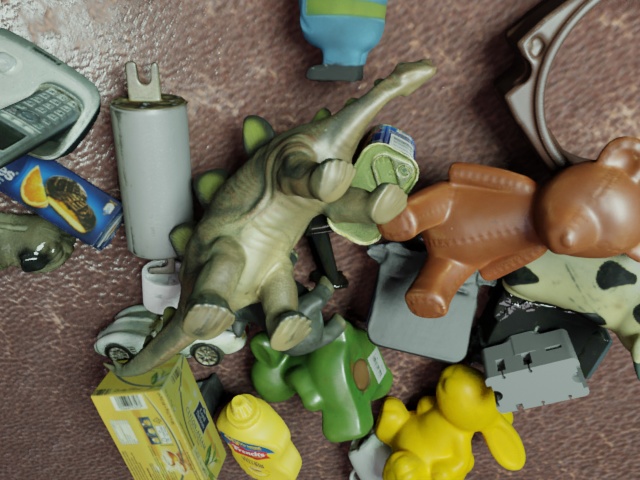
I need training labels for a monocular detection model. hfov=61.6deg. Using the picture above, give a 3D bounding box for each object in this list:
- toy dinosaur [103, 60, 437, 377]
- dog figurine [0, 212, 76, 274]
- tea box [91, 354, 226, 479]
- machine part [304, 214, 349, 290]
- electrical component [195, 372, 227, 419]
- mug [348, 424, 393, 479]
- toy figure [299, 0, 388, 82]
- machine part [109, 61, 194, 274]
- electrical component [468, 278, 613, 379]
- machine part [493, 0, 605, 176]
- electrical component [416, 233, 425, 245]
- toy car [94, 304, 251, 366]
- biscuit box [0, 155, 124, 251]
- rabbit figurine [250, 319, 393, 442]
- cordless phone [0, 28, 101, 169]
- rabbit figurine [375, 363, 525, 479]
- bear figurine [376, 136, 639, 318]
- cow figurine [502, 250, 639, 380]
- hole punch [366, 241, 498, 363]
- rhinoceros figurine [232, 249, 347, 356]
[{"bbox_3d":[-0.073,0.009,0.504,0.105,0.199,0.471,34,107,-34],"label":"toy dinosaur"},{"bbox_3d":[-0.408,0.020,0.623,0.191,0.172,0.121,2,128,18],"label":"dog figurine"},{"bbox_3d":[-0.192,0.229,0.657,0.098,0.068,0.169,-7,116,14],"label":"tea box"},{"bbox_3d":[-0.001,-0.002,0.591,0.039,0.084,0.138,-22,127,-10],"label":"machine part"},{"bbox_3d":[-0.195,0.230,0.740,0.119,0.075,0.047,-12,113,20],"label":"electrical component"},{"bbox_3d":[0.084,0.309,0.729,0.107,0.081,0.109,49,125,-4],"label":"mug"},{"bbox_3d":[0.026,-0.228,0.463,0.089,0.082,0.180,-2,110,-9],"label":"toy figure"},{"bbox_3d":[-0.178,-0.067,0.583,0.079,0.079,0.243,6,117,8],"label":"machine part"},{"bbox_3d":[0.247,0.105,0.601,0.134,0.058,0.114,15,120,3],"label":"electrical component"},{"bbox_3d":[0.272,-0.136,0.459,0.201,0.087,0.201,-34,105,22],"label":"machine part"},{"bbox_3d":[0.147,-0.025,0.560,0.063,0.021,0.094,36,91,9],"label":"electrical component"},{"bbox_3d":[-0.187,0.116,0.679,0.202,0.073,0.056,-2,119,12],"label":"toy car"},{"bbox_3d":[-0.322,-0.067,0.607,0.202,0.059,0.063,33,79,-7],"label":"biscuit box"},{"bbox_3d":[-0.024,0.158,0.649,0.170,0.121,0.159,-14,116,33],"label":"rabbit figurine"},{"bbox_3d":[-0.321,-0.124,0.522,0.146,0.184,0.088,32,122,-6],"label":"cordless phone"},{"bbox_3d":[0.163,0.225,0.643,0.162,0.122,0.173,17,117,-3],"label":"rabbit figurine"},{"bbox_3d":[0.168,-0.007,0.449,0.196,0.132,0.120,0,118,47],"label":"bear figurine"},{"bbox_3d":[0.260,0.044,0.494,0.195,0.085,0.127,19,107,41],"label":"cow figurine"},{"bbox_3d":[0.112,0.068,0.602,0.142,0.092,0.115,14,86,7],"label":"hole punch"},{"bbox_3d":[-0.056,0.069,0.593,0.112,0.191,0.073,-36,125,-22],"label":"rhinoceros figurine"}]
